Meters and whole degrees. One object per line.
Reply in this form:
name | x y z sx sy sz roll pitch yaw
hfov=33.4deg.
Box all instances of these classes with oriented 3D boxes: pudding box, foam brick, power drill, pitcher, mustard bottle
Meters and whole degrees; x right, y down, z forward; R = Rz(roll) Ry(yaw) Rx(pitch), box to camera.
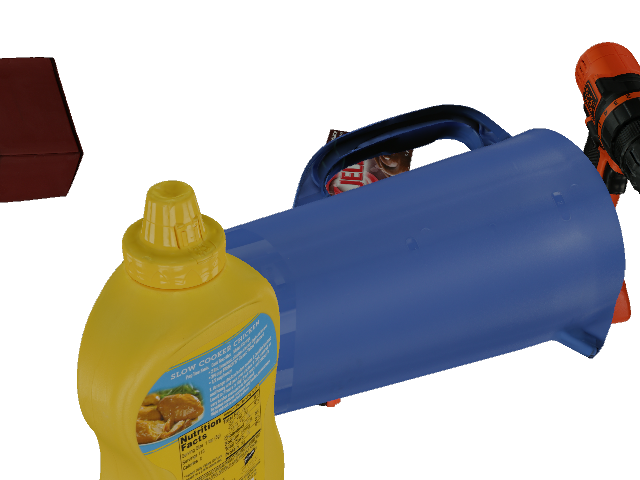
pudding box | 0.042 -0.063 1.070 0.090 0.039 0.113 9 38 6
foam brick | -0.190 -0.070 0.678 0.051 0.078 0.053 -8 -28 -30
power drill | 0.218 -0.032 0.794 0.057 0.188 0.184 4 35 -2
pitcher | 0.042 0.013 0.641 0.242 0.145 0.149 -15 21 -19
mustard bottle | -0.058 0.061 0.460 0.058 0.192 0.096 28 42 35

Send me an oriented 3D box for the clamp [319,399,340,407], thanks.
clamp | -0.042 0.086 0.901 0.164 0.036 0.210 -16 23 -40
